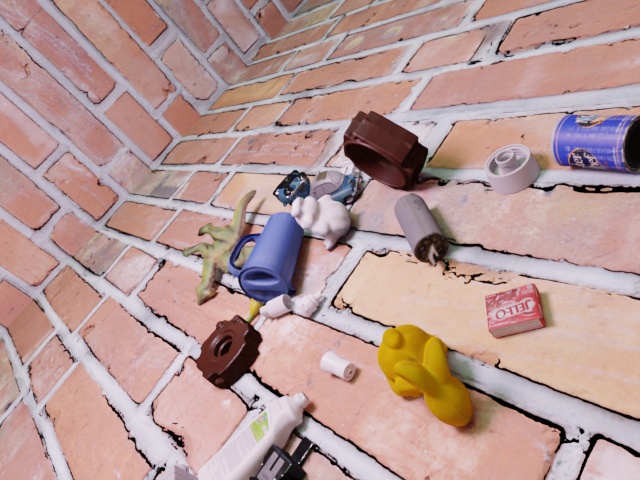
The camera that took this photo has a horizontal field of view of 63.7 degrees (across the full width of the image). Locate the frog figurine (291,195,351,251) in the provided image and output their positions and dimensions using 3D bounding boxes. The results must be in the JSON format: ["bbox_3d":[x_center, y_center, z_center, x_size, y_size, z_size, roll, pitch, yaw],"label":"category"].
[{"bbox_3d":[0.004,-0.067,1.328,0.121,0.157,0.141,-18,38,32],"label":"frog figurine"}]

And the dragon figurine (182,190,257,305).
[{"bbox_3d":[-0.270,0.019,1.610,0.245,0.120,0.415,25,71,38],"label":"dragon figurine"}]
